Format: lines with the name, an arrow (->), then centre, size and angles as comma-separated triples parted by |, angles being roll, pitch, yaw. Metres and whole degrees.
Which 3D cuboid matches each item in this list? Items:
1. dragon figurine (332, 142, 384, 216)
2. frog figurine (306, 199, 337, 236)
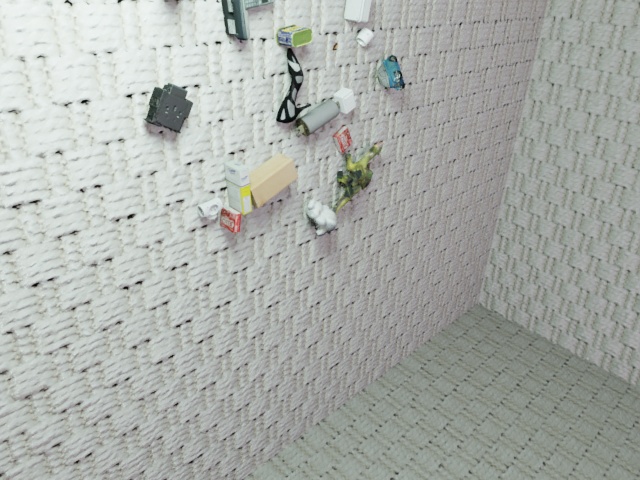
dragon figurine -> 0.172, -0.259, 2.313 | 0.243, 0.123, 0.405 | -5, 125, -57
frog figurine -> 0.007, -0.110, 2.190 | 0.140, 0.122, 0.156 | -66, 149, -56
